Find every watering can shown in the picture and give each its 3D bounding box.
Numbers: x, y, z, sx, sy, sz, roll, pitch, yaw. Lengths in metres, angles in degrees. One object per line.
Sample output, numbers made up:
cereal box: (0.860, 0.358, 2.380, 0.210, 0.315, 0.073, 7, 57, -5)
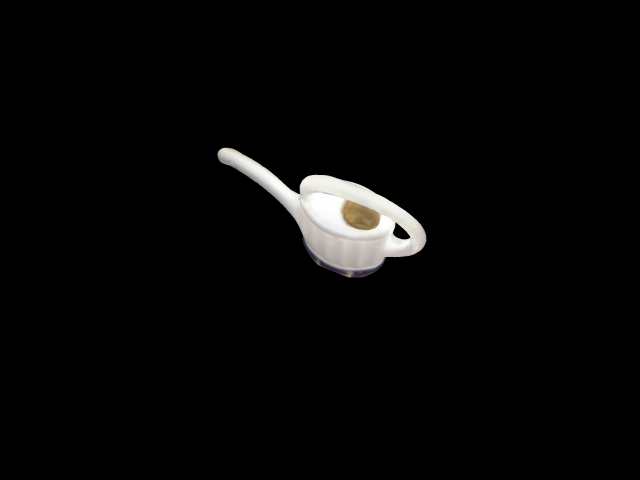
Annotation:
watering can: (0.003, -0.043, 0.850, 0.349, 0.106, 0.219, 22, -26, 11)
